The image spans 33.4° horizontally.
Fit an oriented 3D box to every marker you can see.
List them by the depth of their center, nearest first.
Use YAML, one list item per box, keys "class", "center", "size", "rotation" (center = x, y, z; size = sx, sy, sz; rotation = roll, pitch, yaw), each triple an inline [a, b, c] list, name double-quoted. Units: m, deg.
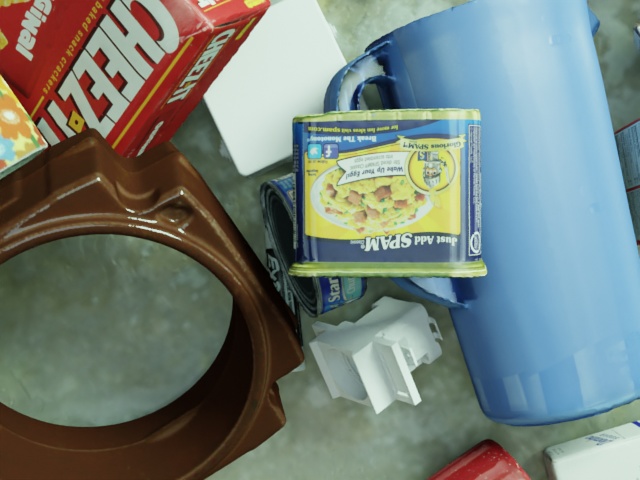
- class: "marker"
  center: [-0.024, 0.024, 0.681]
  size: [0.020, 0.020, 0.121]
  rotation: [-6, 87, 1]

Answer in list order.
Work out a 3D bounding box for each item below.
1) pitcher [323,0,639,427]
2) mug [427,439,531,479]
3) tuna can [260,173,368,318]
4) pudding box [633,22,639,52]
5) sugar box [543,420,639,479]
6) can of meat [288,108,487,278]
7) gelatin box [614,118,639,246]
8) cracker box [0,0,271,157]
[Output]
- class: "pitcher"
  center: [0.109, -0.017, 0.627]
  size: [0.149, 0.144, 0.243]
  rotation: [-15, 90, 22]
- class: "mug"
  center: [0.099, 0.183, 0.644]
  size: [0.081, 0.093, 0.117]
  rotation: [-34, 118, -6]
- class: "tuna can"
  center: [-0.004, 0.001, 0.632]
  size: [0.033, 0.086, 0.086]
  rotation: [-21, 87, -13]
- class: "pudding box"
  center: [0.248, -0.103, 0.612]
  size: [0.090, 0.039, 0.113]
  rotation: [-36, 75, 14]
- class: "sugar box"
  center: [0.235, 0.151, 0.657]
  size: [0.176, 0.048, 0.093]
  rotation: [-16, 90, 3]
- class: "can of meat"
  center: [0.035, -0.024, 0.553]
  size: [0.102, 0.057, 0.084]
  rotation: [0, 94, 9]
- class: "gelatin box"
  center: [0.203, -0.035, 0.644]
  size: [0.030, 0.089, 0.073]
  rotation: [-10, 87, -2]
- class: "cracker box"
  center: [-0.159, -0.151, 0.627]
  size: [0.214, 0.072, 0.164]
  rotation: [47, 128, 3]
